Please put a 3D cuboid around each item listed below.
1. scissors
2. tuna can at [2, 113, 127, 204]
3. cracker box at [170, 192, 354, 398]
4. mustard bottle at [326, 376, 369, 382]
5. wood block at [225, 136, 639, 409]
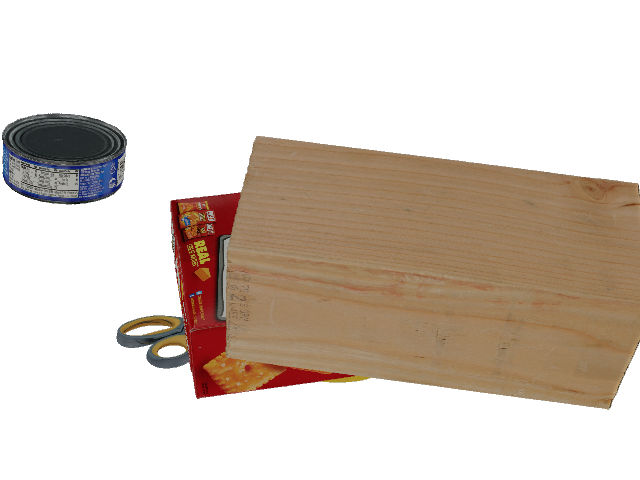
[{"bbox_3d":[-0.116,0.097,1.149,0.201,0.016,0.096,-7,31,-24],"label":"scissors"},{"bbox_3d":[-0.181,-0.058,0.756,0.086,0.034,0.086,7,27,-4],"label":"tuna can"},{"bbox_3d":[0.002,0.028,0.793,0.213,0.072,0.164,-7,35,-9],"label":"cracker box"},{"bbox_3d":[0.033,0.095,1.437,0.096,0.192,0.058,-2,20,-6],"label":"mustard bottle"},{"bbox_3d":[0.058,0.017,0.570,0.206,0.090,0.090,7,-44,2],"label":"wood block"}]
